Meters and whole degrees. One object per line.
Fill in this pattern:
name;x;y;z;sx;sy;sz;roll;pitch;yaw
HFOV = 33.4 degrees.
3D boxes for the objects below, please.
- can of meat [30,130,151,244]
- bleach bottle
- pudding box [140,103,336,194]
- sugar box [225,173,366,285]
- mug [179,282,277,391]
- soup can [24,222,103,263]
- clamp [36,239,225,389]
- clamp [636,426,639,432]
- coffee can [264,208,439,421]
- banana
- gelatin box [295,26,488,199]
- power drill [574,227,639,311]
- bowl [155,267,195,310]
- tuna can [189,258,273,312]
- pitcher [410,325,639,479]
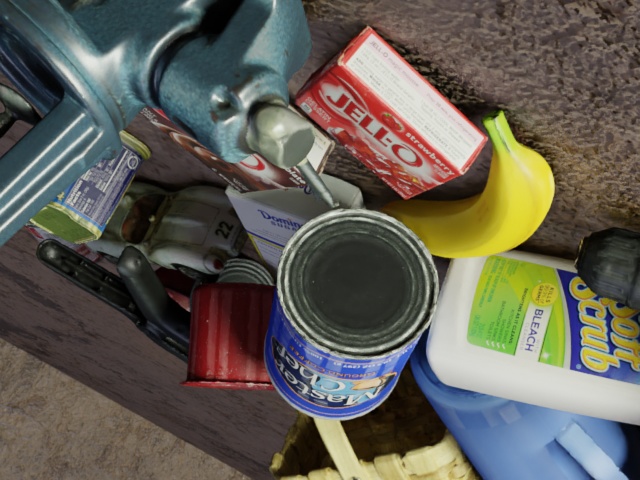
can of meat;-0.195;-0.046;0.885;0.057;0.084;0.102;34;161;-22
bleach bottle;0.197;0.062;0.654;0.251;0.102;0.068;7;154;29
pudding box;-0.059;-0.077;0.683;0.113;0.039;0.090;37;160;-28
sugar box;-0.005;0.001;0.819;0.093;0.048;0.176;20;158;18
mug;-0.066;0.081;0.880;0.093;0.081;0.117;3;170;-3
soup can;-0.256;-0.021;1.067;0.069;0.068;0.102;19;161;21
clamp;-0.142;0.065;0.946;0.209;0.036;0.165;42;158;-25
clamp;0.308;0.193;0.934;0.172;0.039;0.120;19;156;39
coffee can;0.016;0.054;0.722;0.103;0.102;0.140;25;155;5
banana;0.092;-0.021;0.644;0.069;0.037;0.198;56;159;4
gelatin box;0.036;-0.065;0.575;0.089;0.030;0.073;41;161;-9
power drill;0.206;0.096;0.565;0.185;0.187;0.057;17;175;19
bowl;-0.113;0.063;1.124;0.162;0.055;0.162;24;162;8
tuna can;-0.082;0.062;1.028;0.086;0.086;0.034;31;164;-14
pitcher;0.168;0.137;0.822;0.149;0.145;0.242;-8;144;27
